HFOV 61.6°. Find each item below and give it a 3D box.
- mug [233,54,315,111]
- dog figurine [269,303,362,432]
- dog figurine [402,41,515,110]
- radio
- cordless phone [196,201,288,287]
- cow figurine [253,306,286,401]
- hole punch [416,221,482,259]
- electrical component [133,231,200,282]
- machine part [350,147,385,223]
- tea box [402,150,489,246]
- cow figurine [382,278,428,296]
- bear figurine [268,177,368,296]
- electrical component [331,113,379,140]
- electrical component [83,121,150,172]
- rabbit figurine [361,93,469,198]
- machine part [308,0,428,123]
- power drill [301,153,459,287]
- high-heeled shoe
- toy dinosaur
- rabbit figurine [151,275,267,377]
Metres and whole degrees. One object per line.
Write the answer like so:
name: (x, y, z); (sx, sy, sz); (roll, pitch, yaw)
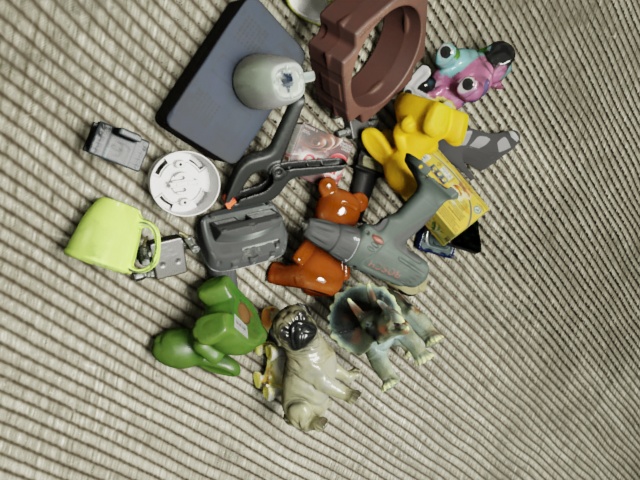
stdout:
mug: (-0.056, -0.224, 0.766); (0.109, 0.107, 0.080); (-11, 110, -26)
dog figurine: (-0.043, 0.216, 0.913); (0.172, 0.121, 0.190); (-42, 100, 3)
dog figurine: (0.274, -0.300, 1.030); (0.219, 0.191, 0.108); (-24, 76, -49)
radio: (-0.133, -0.238, 0.825); (0.131, 0.073, 0.229); (35, 85, -33)
cordless phone: (-0.125, 0.036, 0.905); (0.146, 0.089, 0.184); (-15, 120, -27)
cow figurine: (-0.065, 0.198, 0.975); (0.098, 0.068, 0.167); (-5, 107, -34)
hole punch: (0.264, -0.024, 1.115); (0.142, 0.092, 0.116); (14, 66, -29)
electrical component: (-0.241, 0.023, 0.841); (0.102, 0.045, 0.078); (-8, 105, -29)
machine part: (0.084, -0.099, 1.008); (0.084, 0.039, 0.138); (9, 96, -40)
tea box: (0.226, -0.087, 1.027); (0.098, 0.068, 0.169); (-34, 81, -18)
cow figurine: (0.134, 0.046, 1.020); (0.194, 0.127, 0.085); (36, 81, -33)
bear figurine: (0.001, -0.003, 0.951); (0.120, 0.132, 0.195); (18, 77, -34)
electrical component: (0.065, -0.218, 0.975); (0.094, 0.021, 0.063); (-21, 112, -25)
electrical component: (-0.276, -0.128, 0.739); (0.074, 0.119, 0.047); (21, 91, -35)
rabbit figurine: (0.153, -0.164, 0.939); (0.122, 0.163, 0.173); (-13, 120, -57)
machine part: (0.079, -0.309, 0.872); (0.201, 0.087, 0.200); (-43, 154, -15)
power drill: (0.112, -0.035, 0.869); (0.232, 0.086, 0.207); (33, 92, -21)
high-heeled shoe: (0.316, -0.215, 1.114); (0.249, 0.086, 0.145); (-36, 87, -38)
toy dinosaur: (0.128, 0.150, 1.017); (0.131, 0.405, 0.192); (-36, 84, 14)
rabbit figurine: (-0.185, 0.154, 0.874); (0.170, 0.121, 0.159); (-25, 141, 15)
